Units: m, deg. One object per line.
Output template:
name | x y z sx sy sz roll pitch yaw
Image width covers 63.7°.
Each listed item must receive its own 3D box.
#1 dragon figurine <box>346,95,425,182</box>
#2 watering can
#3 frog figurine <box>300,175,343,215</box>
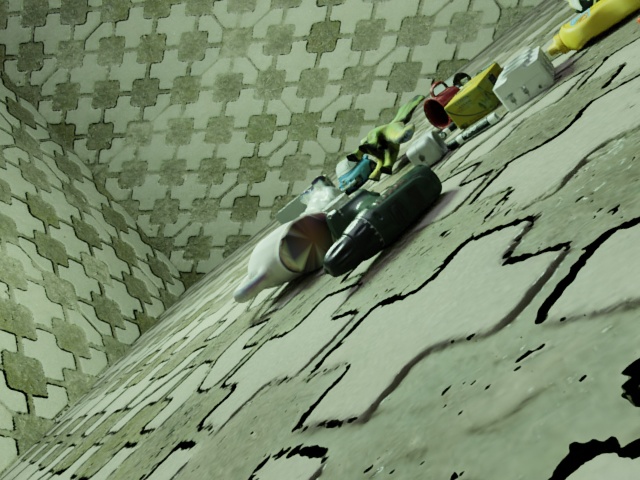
dragon figurine | 0.195 -0.293 1.347 0.246 0.121 0.407 -59 13 -19
watering can | -0.045 0.003 1.070 0.221 0.103 0.354 -29 14 50
frog figurine | 0.004 -0.069 1.369 0.136 0.121 0.163 -27 49 30
